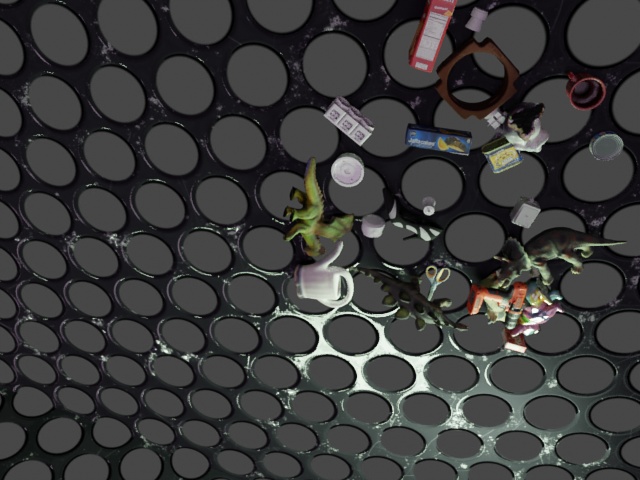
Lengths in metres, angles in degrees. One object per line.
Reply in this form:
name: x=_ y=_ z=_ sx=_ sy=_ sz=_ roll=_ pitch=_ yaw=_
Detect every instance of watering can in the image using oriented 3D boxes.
watering can: x=0.008 y=0.127 z=1.918 sx=0.224 sy=0.106 sz=0.339 roll=1 pitch=130 yaw=12

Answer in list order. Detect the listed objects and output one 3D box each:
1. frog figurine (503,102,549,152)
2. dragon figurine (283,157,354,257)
frog figurine: x=0.615 y=-0.330 z=1.534 sx=0.123 sy=0.158 sz=0.138 roll=5 pitch=81 yaw=28
dragon figurine: x=0.006 y=-0.092 z=1.823 sx=0.242 sy=0.125 sz=0.401 roll=13 pitch=126 yaw=-17
